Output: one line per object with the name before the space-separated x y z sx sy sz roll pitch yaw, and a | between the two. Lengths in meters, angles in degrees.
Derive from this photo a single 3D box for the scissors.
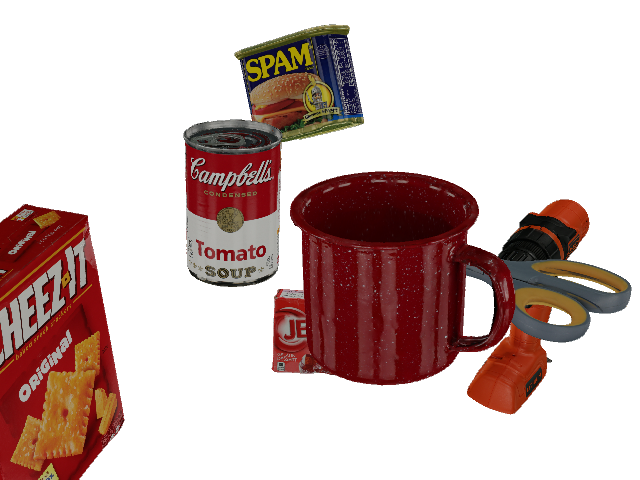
scissors | 0.109 0.028 0.737 0.202 0.016 0.096 10 31 20

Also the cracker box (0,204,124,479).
cracker box | -0.233 0.104 0.841 0.072 0.214 0.164 8 31 19

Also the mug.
mug | 0.043 0.022 0.535 0.117 0.081 0.093 13 29 29

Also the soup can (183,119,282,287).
soup can | -0.062 -0.027 0.751 0.068 0.102 0.068 2 23 -1

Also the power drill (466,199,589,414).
power drill | 0.191 0.067 1.003 0.057 0.188 0.184 24 31 24

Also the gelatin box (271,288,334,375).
gelatin box | 0.001 0.085 0.982 0.089 0.073 0.030 4 14 5

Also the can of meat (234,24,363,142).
can of meat | -0.017 -0.131 0.917 0.102 0.084 0.057 -10 2 34
